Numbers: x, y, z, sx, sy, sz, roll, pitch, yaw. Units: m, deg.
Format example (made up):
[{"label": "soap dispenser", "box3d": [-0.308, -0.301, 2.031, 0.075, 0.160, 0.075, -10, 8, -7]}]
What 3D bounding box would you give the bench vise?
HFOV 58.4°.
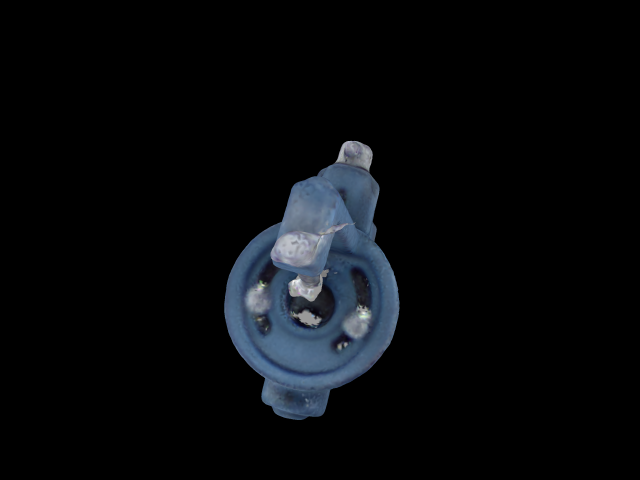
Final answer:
[{"label": "bench vise", "box3d": [-0.008, 0.002, 0.400, 0.121, 0.220, 0.207, -3, 61, -1]}]
